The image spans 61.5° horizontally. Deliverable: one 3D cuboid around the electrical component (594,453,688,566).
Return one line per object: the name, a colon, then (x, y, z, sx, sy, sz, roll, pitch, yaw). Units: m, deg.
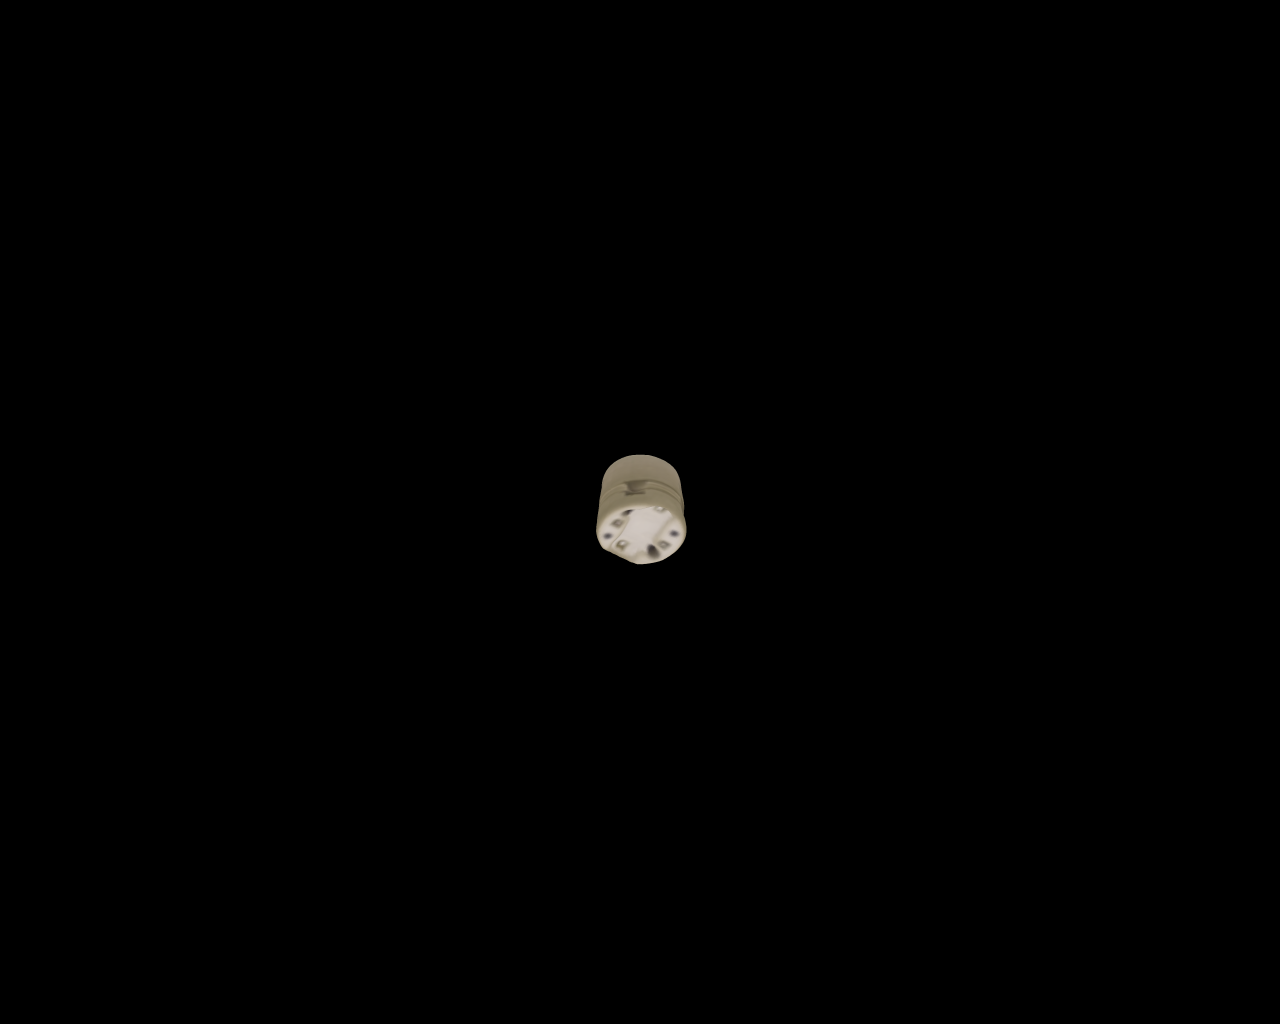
electrical component: (0.001, -0.003, 0.650, 0.055, 0.047, 0.055, 0, -44, 0)
